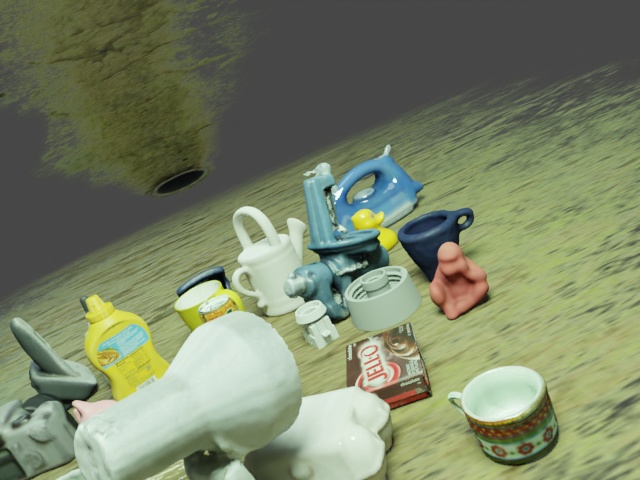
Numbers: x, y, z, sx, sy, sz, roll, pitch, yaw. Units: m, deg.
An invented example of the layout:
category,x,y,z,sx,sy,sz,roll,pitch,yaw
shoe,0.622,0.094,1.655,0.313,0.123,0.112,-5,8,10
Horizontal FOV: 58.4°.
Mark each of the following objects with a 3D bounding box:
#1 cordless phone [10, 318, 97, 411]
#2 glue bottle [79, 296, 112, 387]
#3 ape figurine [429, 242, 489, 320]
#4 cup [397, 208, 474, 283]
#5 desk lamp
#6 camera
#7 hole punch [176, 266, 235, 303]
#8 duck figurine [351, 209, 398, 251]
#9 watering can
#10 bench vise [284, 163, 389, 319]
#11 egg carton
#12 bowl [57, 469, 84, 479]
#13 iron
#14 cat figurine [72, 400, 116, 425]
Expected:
category,x,y,z,sx,sy,sz,roll,pitch,yaw
cordless phone,-0.487,0.206,1.023,0.094,0.185,0.147,-33,19,-27
glue bottle,-0.365,0.171,0.985,0.078,0.173,0.037,-21,18,12
ape figurine,0.180,0.047,0.760,0.077,0.092,0.076,-14,20,29
cup,0.185,0.009,0.859,0.118,0.095,0.091,-24,17,0
desk lamp,-0.091,0.194,0.476,0.117,0.214,0.204,-10,22,39
camera,-0.436,0.282,0.872,0.143,0.101,0.137,-22,17,7
hole punch,-0.235,0.102,1.157,0.109,0.091,0.101,-30,18,-17
duck figurine,0.086,-0.014,1.079,0.104,0.086,0.077,-27,17,-7
watering can,-0.090,0.025,1.014,0.100,0.194,0.173,-15,20,29
bench vise,0.018,0.001,0.896,0.121,0.220,0.208,-14,20,30
egg carton,-0.002,0.206,0.566,0.150,0.069,0.107,-18,18,20
bowl,-0.260,0.315,0.579,0.167,0.075,0.167,-22,17,7
iron,0.088,-0.090,1.209,0.259,0.141,0.118,-32,19,-25
cat figurine,-0.282,0.246,0.742,0.127,0.118,0.067,-5,26,47
